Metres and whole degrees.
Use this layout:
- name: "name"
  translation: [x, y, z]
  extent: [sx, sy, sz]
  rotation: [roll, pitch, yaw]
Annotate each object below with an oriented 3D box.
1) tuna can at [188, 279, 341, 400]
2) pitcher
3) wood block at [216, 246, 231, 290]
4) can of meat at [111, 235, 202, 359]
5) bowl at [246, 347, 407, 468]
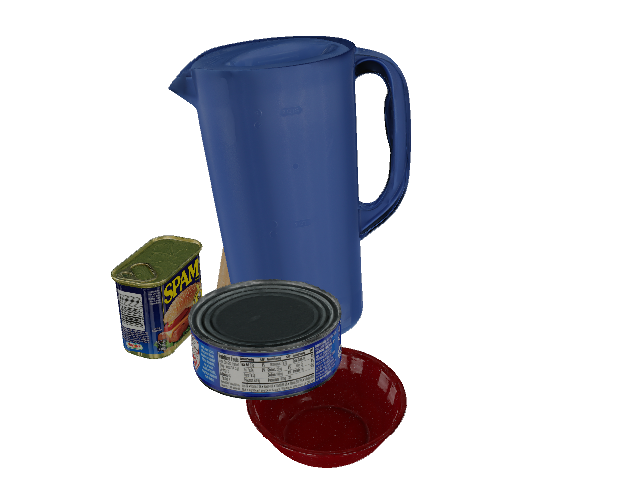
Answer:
- name: "tuna can"
  translation: [-0.030, 0.055, 0.601]
  extent: [0.086, 0.034, 0.086]
  rotation: [-2, 23, 1]
- name: "pitcher"
  translation: [-0.017, -0.042, 0.874]
  extent: [0.149, 0.243, 0.144]
  rotation: [13, 28, 42]
- name: "wood block"
  translation: [-0.068, -0.001, 1.367]
  extent: [0.090, 0.206, 0.090]
  rotation: [16, 23, 13]
- name: "can of meat"
  translation: [-0.154, 0.055, 1.035]
  extent: [0.057, 0.084, 0.102]
  rotation: [9, 27, 20]
- name: "bowl"
  translation: [0.006, 0.178, 1.084]
  extent: [0.162, 0.055, 0.162]
  rotation: [-1, 34, 0]
